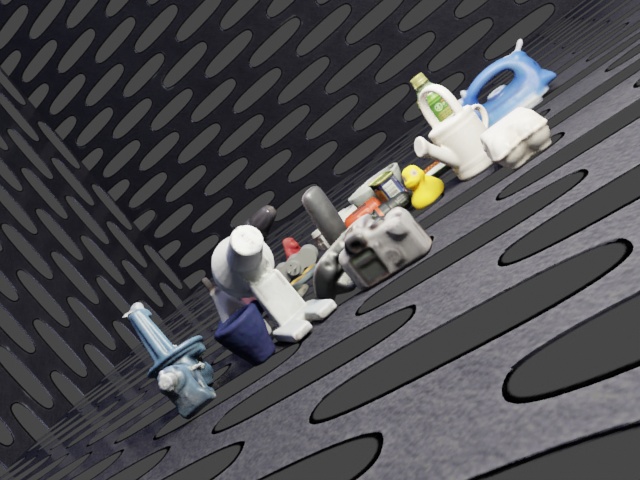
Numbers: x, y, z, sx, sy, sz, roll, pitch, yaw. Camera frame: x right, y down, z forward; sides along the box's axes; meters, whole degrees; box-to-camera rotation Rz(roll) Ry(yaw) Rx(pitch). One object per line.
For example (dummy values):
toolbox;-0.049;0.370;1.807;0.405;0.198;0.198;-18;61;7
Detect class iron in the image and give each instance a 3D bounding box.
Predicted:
iron;0.409;-0.338;1.340;0.258;0.141;0.119;-36;8;20

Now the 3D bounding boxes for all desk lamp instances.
desk lamp;-0.097;0.071;1.032;0.118;0.213;0.203;-42;8;-22

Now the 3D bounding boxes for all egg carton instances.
egg carton;0.336;-0.176;0.992;0.107;0.069;0.150;-37;8;15

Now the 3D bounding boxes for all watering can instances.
watering can;0.260;-0.217;1.126;0.100;0.194;0.173;-30;12;48

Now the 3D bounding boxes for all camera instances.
camera;0.107;-0.007;0.959;0.143;0.101;0.137;-34;9;30

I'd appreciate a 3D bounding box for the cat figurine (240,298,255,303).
cat figurine;-0.160;0.119;1.423;0.127;0.118;0.067;-35;8;23

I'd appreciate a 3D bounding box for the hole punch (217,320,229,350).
hole punch;-0.206;0.187;1.335;0.101;0.091;0.108;-38;8;1

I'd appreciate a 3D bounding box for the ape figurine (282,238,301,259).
ape figurine;-0.070;0.033;1.606;0.076;0.092;0.078;-35;8;23

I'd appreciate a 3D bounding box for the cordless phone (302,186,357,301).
cordless phone;0.010;0.004;1.036;0.094;0.185;0.148;-31;11;45

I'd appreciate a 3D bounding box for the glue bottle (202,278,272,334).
glue bottle;-0.175;0.142;1.139;0.037;0.173;0.078;-30;12;49

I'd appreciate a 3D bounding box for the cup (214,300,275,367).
cup;-0.119;0.168;1.018;0.091;0.095;0.118;-33;10;37

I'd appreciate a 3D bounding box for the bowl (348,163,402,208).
bowl;0.161;-0.130;1.544;0.167;0.075;0.167;-38;7;6

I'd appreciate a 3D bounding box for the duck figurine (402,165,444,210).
duck figurine;0.210;-0.121;1.208;0.077;0.086;0.105;-33;9;34

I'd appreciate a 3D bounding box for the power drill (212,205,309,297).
power drill;-0.126;0.058;1.273;0.229;0.208;0.076;-35;9;27

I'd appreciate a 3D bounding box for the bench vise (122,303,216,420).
bench vise;-0.271;0.204;1.048;0.122;0.220;0.207;-41;8;-20
